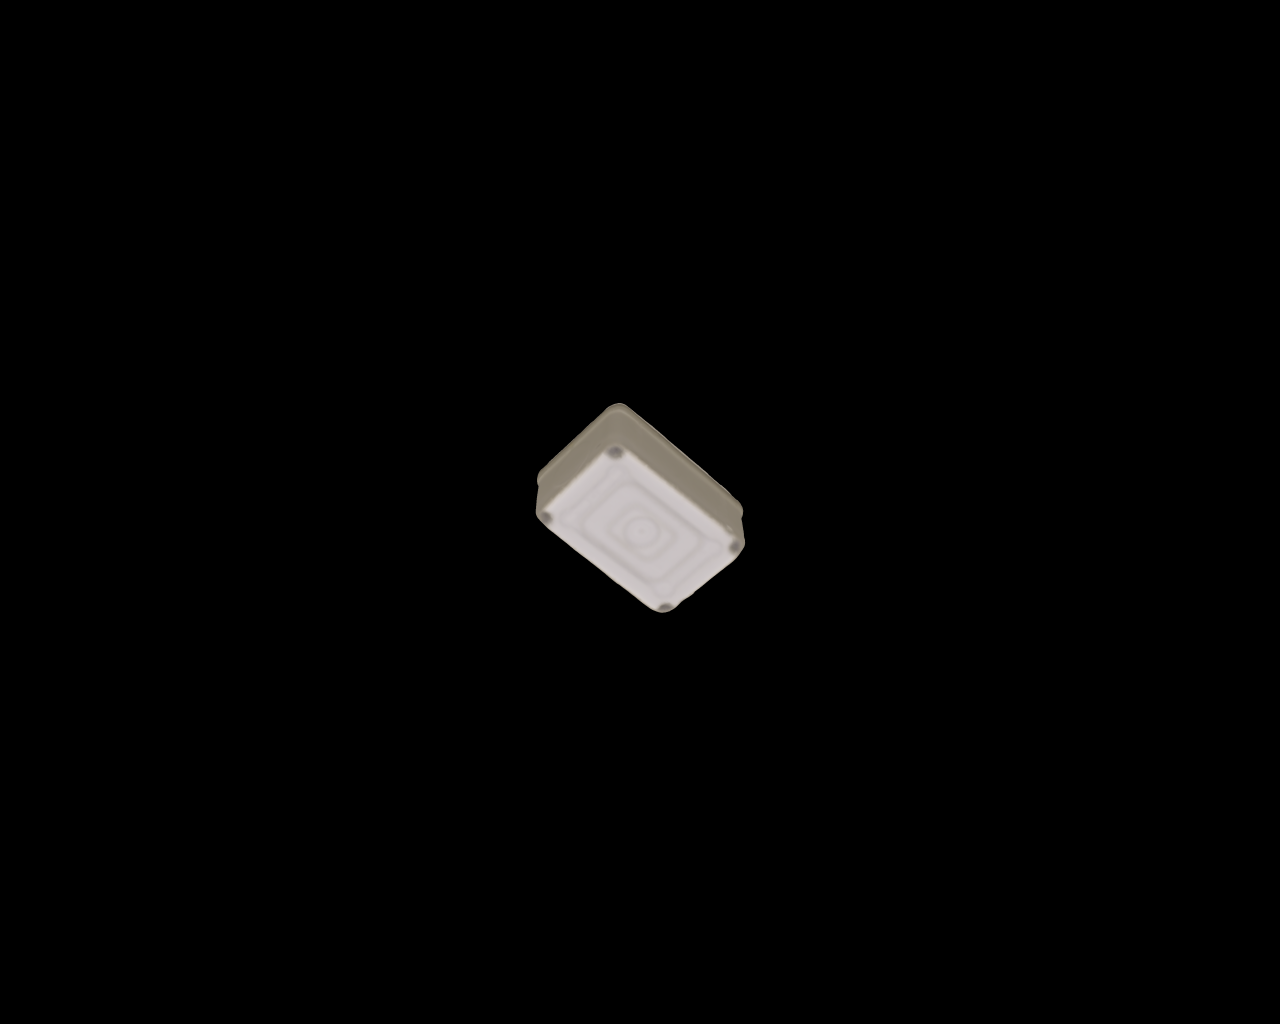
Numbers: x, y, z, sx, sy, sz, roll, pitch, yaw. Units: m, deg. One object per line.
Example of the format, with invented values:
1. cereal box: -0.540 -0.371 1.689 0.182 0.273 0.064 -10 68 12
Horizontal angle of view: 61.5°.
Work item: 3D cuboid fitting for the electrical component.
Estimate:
1. electrical component: 0.001 -0.003 0.650 0.113 0.078 0.057 39 24 -22
